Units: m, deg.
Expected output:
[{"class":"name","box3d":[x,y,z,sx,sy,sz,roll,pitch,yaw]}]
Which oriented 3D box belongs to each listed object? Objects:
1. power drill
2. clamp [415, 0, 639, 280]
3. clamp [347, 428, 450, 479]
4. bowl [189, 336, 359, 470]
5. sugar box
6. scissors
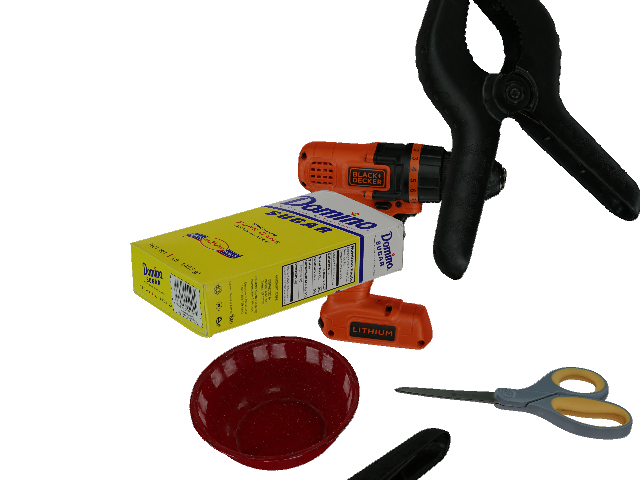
[{"class":"power drill","box3d":[0.070,0.002,0.968,0.184,0.188,0.057,6,19,12]},{"class":"clamp","box3d":[0.088,-0.066,0.560,0.120,0.171,0.039,-27,2,-19]},{"class":"clamp","box3d":[-0.001,0.177,0.646,0.210,0.036,0.164,-5,28,4]},{"class":"bowl","box3d":[-0.041,0.165,1.017,0.162,0.055,0.162,-5,37,3]},{"class":"sugar box","box3d":[-0.035,0.011,0.756,0.175,0.048,0.093,-20,31,-35]},{"class":"scissors","box3d":[0.171,0.129,0.935,0.202,0.016,0.096,13,29,9]}]
